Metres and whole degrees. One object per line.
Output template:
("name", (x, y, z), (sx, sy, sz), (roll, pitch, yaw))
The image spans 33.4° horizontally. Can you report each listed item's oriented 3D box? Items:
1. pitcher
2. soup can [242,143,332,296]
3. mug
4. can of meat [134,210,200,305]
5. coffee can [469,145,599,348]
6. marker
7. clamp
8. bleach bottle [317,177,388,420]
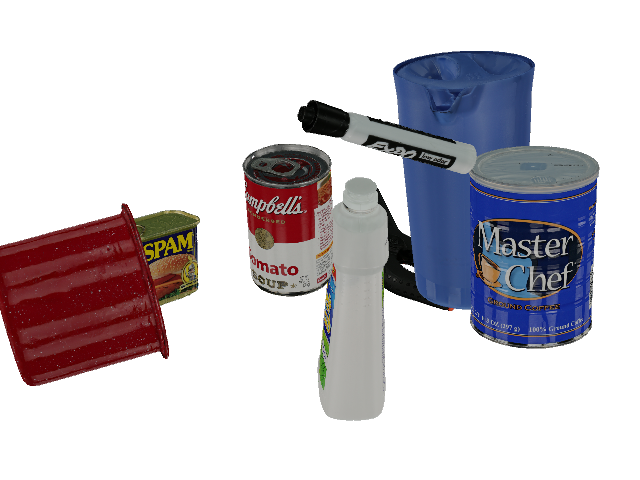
("pitcher", (0.148, -0.064, 1.063), (0.149, 0.243, 0.145), (-14, 25, -21))
("soup can", (-0.025, -0.016, 0.839), (0.068, 0.102, 0.068), (-1, 32, 0))
("mug", (-0.141, 0.034, 0.619), (0.081, 0.093, 0.117), (-16, 1, -13))
("can of meat", (-0.178, 0.021, 1.145), (0.058, 0.084, 0.101), (18, 25, 40))
("coffee can", (0.174, 0.004, 0.880), (0.103, 0.140, 0.103), (-3, 22, 1))
("marker", (0.040, -0.061, 0.633), (0.120, 0.020, 0.020), (12, -6, -29))
("clamp", (0.071, 0.015, 1.248), (0.164, 0.036, 0.210), (-22, 51, -39))
("bleach bottle", (0.033, 0.049, 1.005), (0.068, 0.251, 0.102), (0, 36, -2))
